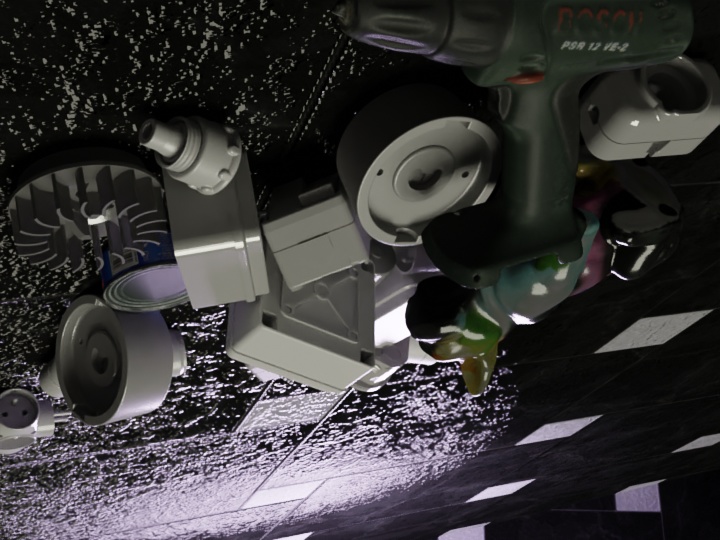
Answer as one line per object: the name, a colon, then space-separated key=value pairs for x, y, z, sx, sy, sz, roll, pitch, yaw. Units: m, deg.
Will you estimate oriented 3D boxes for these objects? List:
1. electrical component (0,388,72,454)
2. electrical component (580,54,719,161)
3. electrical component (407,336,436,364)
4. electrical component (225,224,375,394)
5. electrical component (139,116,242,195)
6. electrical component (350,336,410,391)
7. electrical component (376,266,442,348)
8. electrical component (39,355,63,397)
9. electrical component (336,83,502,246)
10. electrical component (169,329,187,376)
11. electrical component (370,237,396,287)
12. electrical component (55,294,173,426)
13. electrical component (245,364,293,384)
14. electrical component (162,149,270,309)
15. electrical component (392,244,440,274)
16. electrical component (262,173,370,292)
electrical component: x=-0.331 y=0.150 z=1.077 sx=0.079 sy=0.044 sz=0.077 roll=-3 pitch=155 yaw=-28
electrical component: x=0.212 y=-0.118 z=0.773 sx=0.095 sy=0.053 sz=0.059 roll=-6 pitch=157 yaw=-20
electrical component: x=0.055 y=0.071 z=1.127 sx=0.047 sy=0.055 sz=0.055 roll=5 pitch=151 yaw=-32
electrical component: x=-0.045 y=0.029 z=0.852 sx=0.109 sy=0.108 sz=0.056 roll=23 pitch=138 yaw=-28
electrical component: x=-0.109 y=-0.077 z=0.677 sx=0.048 sy=0.048 sz=0.062 roll=-30 pitch=147 yaw=33
electrical component: x=0.008 y=0.077 z=1.078 sx=0.080 sy=0.080 sz=0.051 roll=4 pitch=146 yaw=-39
electrical component: x=0.029 y=0.025 z=0.993 sx=0.078 sy=0.057 sz=0.113 roll=9 pitch=148 yaw=-45
electrical component: x=-0.268 y=0.092 z=0.986 sx=0.044 sy=0.044 sz=0.065 roll=2 pitch=157 yaw=-36
electrical component: x=0.036 y=-0.077 z=0.736 sx=0.108 sy=0.060 sz=0.108 roll=-17 pitch=138 yaw=-16
electrical component: x=-0.193 y=0.079 z=0.997 sx=0.055 sy=0.045 sz=0.045 roll=-8 pitch=157 yaw=-20
electrical component: x=0.000 y=0.000 z=0.938 sx=0.040 sy=0.040 sz=0.078 roll=-2 pitch=155 yaw=-29
electrical component: x=-0.200 y=0.073 z=0.900 sx=0.060 sy=0.108 sz=0.108 roll=-1 pitch=155 yaw=-46
electrical component: x=-0.072 y=0.052 z=0.940 sx=0.062 sy=0.096 sz=0.061 roll=-17 pitch=158 yaw=5
electrical component: x=-0.100 y=-0.028 z=0.756 sx=0.057 sy=0.078 sz=0.113 roll=-10 pitch=158 yaw=-5
electrical component: x=0.073 y=-0.020 z=0.932 sx=0.081 sy=0.043 sz=0.043 roll=-4 pitch=156 yaw=-26
electrical component: x=-0.031 y=-0.035 z=0.783 sx=0.062 sy=0.061 sz=0.096 roll=-21 pitch=-164 yaw=7
